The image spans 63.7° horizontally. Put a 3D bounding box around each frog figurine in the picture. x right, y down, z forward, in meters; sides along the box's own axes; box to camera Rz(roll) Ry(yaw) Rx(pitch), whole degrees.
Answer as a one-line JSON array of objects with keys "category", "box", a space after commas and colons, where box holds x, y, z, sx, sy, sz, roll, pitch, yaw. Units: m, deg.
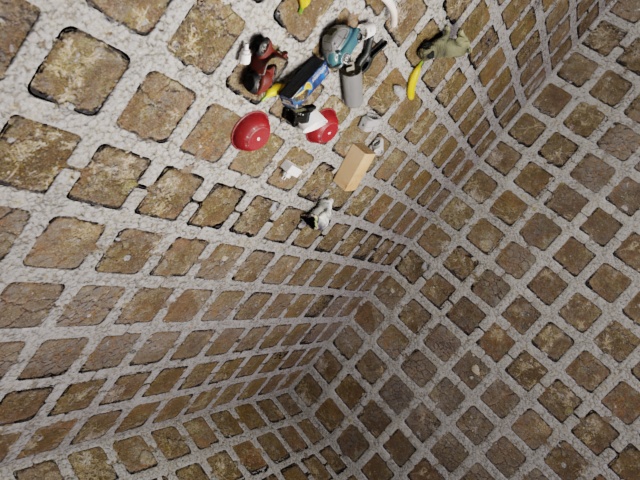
[{"category": "frog figurine", "box": [0.007, -0.122, 2.425, 0.162, 0.122, 0.136, -39, -172, -35]}]

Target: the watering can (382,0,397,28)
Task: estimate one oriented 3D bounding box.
[{"category": "watering can", "box": [0.232, -0.854, 1.710, 0.227, 0.105, 0.339, -28, 148, -32]}]
